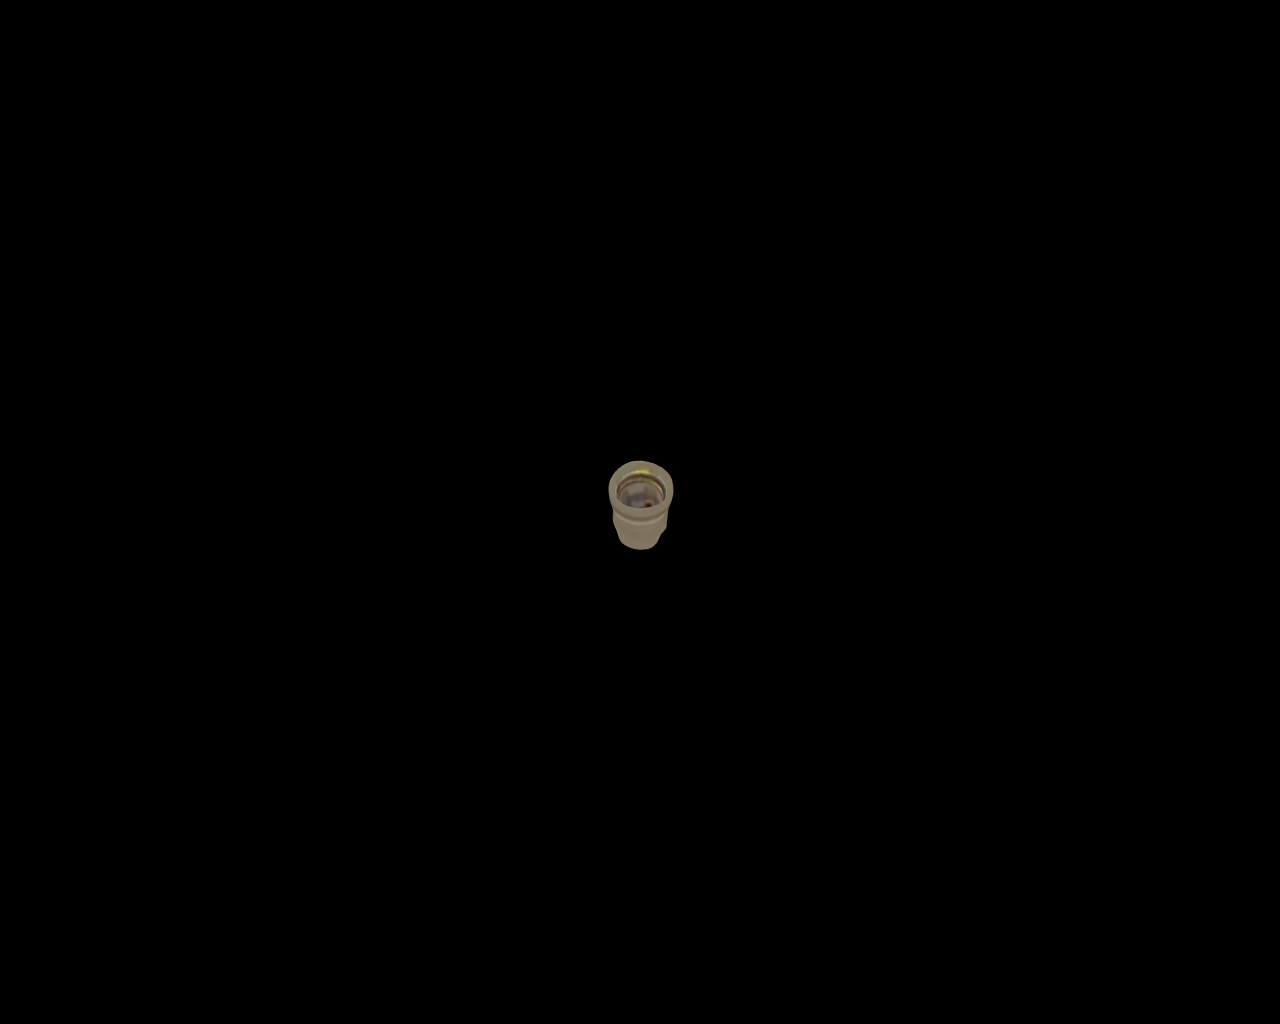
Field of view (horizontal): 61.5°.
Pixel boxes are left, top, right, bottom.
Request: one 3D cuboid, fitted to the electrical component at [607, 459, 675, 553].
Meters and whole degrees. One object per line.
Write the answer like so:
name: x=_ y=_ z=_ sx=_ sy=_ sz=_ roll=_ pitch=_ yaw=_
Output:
electrical component: x=0.001 y=-0.003 z=0.650 sx=0.040 sy=0.040 sz=0.046 roll=0 pitch=-38 yaw=0
